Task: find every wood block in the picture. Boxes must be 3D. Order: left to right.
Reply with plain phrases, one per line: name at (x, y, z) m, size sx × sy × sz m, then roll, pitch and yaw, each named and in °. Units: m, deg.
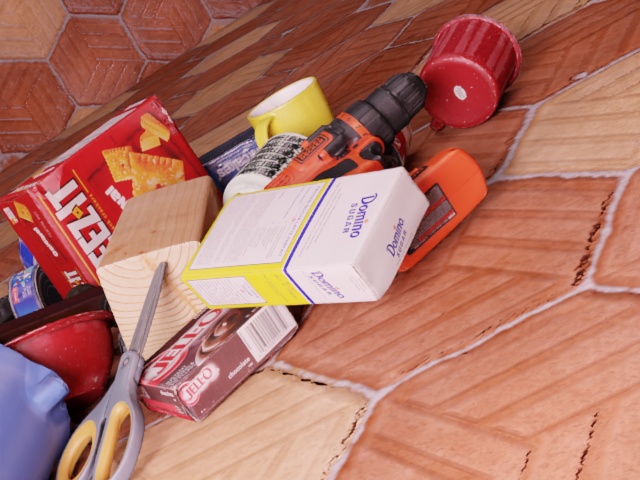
wood block at (-0.132, 0.019, 0.971) m, size 0.090 × 0.091 × 0.206 m, roll -16°, pitch 18°, yaw 2°

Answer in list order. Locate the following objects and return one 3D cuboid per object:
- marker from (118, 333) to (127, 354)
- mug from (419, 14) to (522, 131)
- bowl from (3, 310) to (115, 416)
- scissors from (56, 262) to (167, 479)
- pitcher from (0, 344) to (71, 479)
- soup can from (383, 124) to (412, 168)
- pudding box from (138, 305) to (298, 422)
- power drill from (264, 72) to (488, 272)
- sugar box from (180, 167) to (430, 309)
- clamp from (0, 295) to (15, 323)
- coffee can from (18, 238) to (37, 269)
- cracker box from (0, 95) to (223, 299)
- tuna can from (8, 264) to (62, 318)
marker at (-0.164, 0.103, 0.935) m, size 0.020 × 0.020 × 0.121 m, roll -32°, pitch 18°, yaw -5°
mug at (0.139, -0.155, 1.056) m, size 0.117 × 0.093 × 0.081 m, roll -57°, pitch 2°, yaw 42°
bowl at (-0.230, 0.120, 0.876) m, size 0.162 × 0.055 × 0.162 m, roll -29°, pitch -11°, yaw -6°
scissors at (-0.156, 0.109, 0.804) m, size 0.096 × 0.016 × 0.201 m, roll -35°, pitch 35°, yaw 26°
pitcher at (-0.268, 0.187, 0.709) m, size 0.145 × 0.149 × 0.242 m, roll 14°, pitch 25°, yaw -4°
soup can at (0.051, -0.088, 1.025) m, size 0.069 × 0.068 × 0.102 m, roll -24°, pitch 19°, yaw 20°
pudding box at (-0.083, 0.086, 0.815) m, size 0.113 × 0.039 × 0.090 m, roll -40°, pitch 20°, yaw -27°
power drill at (0.054, -0.059, 0.878) m, size 0.184 × 0.057 × 0.188 m, roll -44°, pitch 31°, yaw -7°
sugar box at (-0.013, 0.002, 0.777) m, size 0.177 × 0.048 × 0.093 m, roll -3°, pitch 47°, yaw 42°
clamp at (-0.354, 0.105, 1.108) m, size 0.209 × 0.036 × 0.165 m, roll -39°, pitch -21°, yaw -44°
coffee can at (-0.291, 0.015, 1.244) m, size 0.102 × 0.103 × 0.140 m, roll -36°, pitch 18°, yaw -15°
cracker box at (-0.213, -0.035, 1.154) m, size 0.072 × 0.164 × 0.213 m, roll -16°, pitch 22°, yaw 44°
tuna can at (-0.289, 0.067, 1.125) m, size 0.034 × 0.086 × 0.086 m, roll -24°, pitch 18°, yaw 13°
